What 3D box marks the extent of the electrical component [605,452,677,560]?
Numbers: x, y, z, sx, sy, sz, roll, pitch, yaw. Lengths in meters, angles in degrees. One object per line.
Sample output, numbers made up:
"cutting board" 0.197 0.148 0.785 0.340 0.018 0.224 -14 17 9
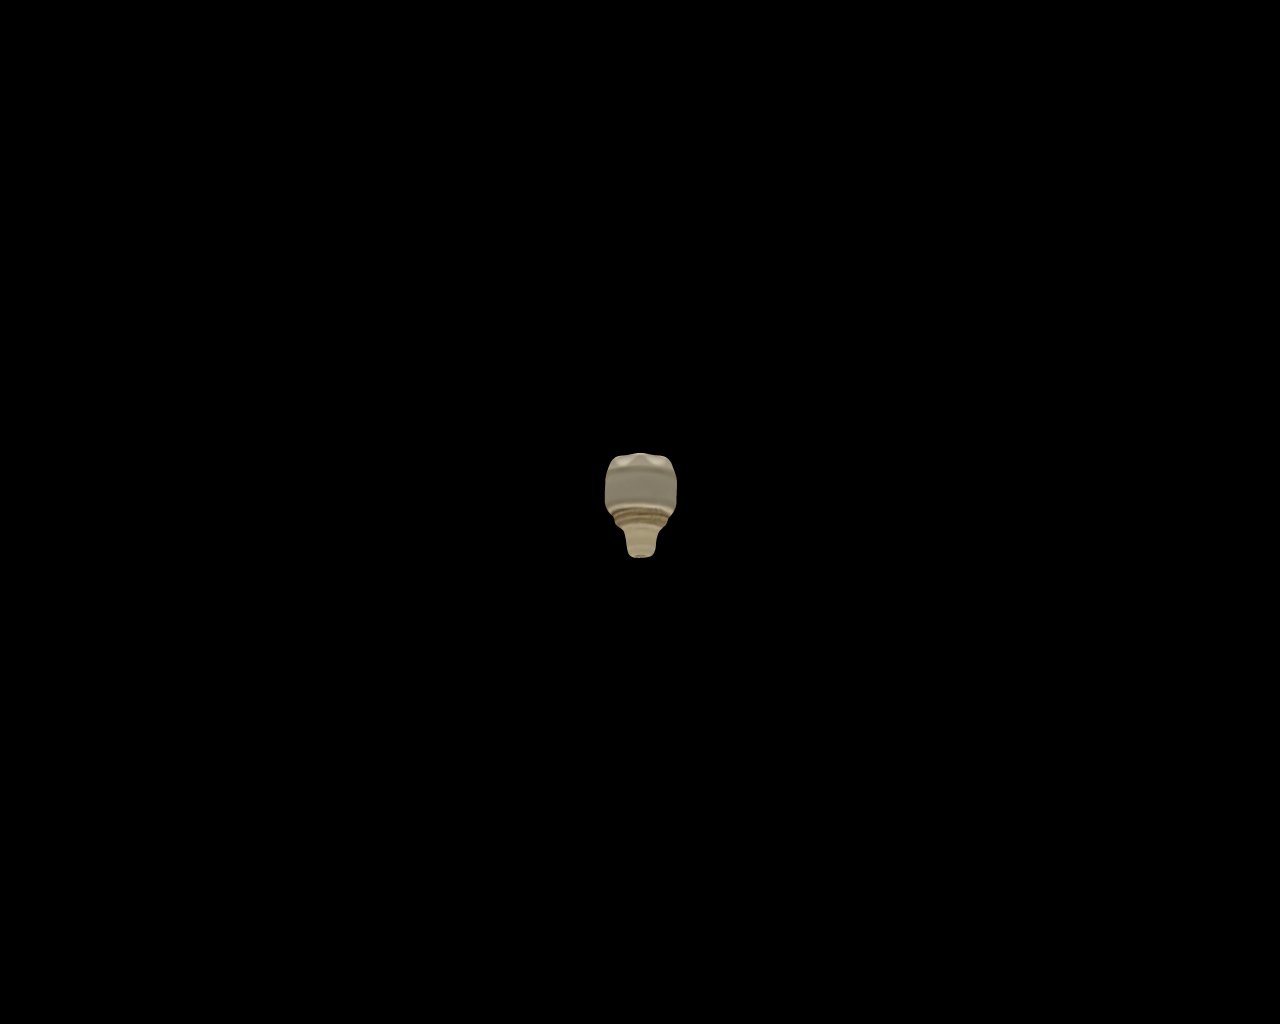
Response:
"electrical component" 0.001 -0.003 0.650 0.043 0.062 0.043 0 -12 0
